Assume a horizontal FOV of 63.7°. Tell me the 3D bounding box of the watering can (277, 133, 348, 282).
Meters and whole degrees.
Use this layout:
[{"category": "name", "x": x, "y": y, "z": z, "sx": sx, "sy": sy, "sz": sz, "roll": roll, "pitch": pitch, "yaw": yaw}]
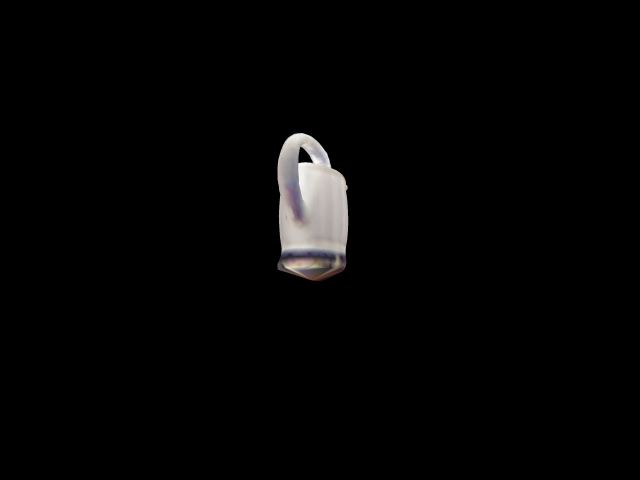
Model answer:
[{"category": "watering can", "x": 0.003, "y": -0.043, "z": 0.850, "sx": 0.104, "sy": 0.226, "sz": 0.345, "roll": -3, "pitch": -9, "yaw": 16}]
